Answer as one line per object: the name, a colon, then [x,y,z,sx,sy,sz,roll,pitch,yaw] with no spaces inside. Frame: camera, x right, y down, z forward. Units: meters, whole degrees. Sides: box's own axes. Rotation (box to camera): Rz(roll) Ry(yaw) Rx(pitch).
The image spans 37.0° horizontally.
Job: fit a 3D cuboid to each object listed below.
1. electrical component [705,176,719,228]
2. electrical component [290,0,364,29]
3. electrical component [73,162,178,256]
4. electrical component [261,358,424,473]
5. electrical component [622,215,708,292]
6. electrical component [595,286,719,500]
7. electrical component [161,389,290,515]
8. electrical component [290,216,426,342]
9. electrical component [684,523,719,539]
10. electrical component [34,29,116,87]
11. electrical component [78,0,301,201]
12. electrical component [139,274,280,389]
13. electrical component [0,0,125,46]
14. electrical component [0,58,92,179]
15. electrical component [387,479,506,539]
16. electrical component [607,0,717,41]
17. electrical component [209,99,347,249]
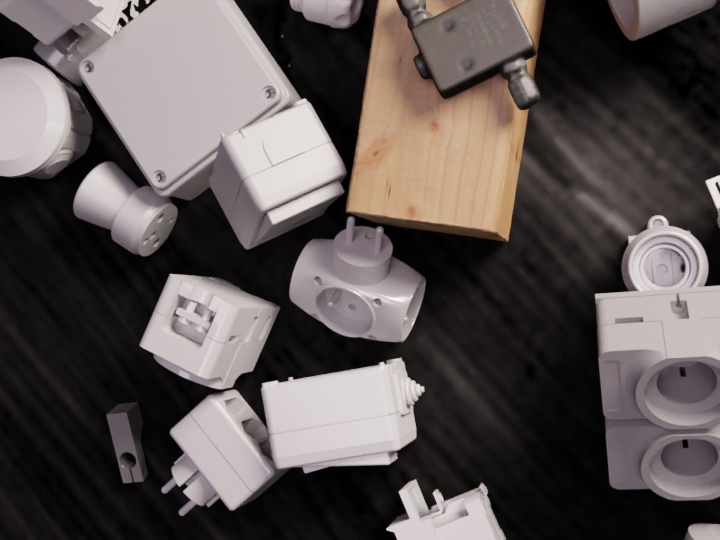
electrical component: [0.270,-0.036,0.613,0.121,0.063,0.078,-22,83,12]
electrical component: [-0.030,-0.180,0.704,0.061,0.035,0.035,17,92,16]
electrical component: [-0.157,-0.041,0.723,0.055,0.045,0.045,32,95,12]
electrical component: [-0.005,0.092,0.674,0.096,0.062,0.061,-11,86,13]
electrical component: [0.180,-0.001,0.637,0.048,0.055,0.066,-5,87,13]
electrical component: [0.229,0.067,0.594,0.186,0.060,0.105,-4,124,13]
electrical component: [-0.096,0.128,0.702,0.077,0.047,0.065,-42,80,9]
electrical component: [0.000,0.000,0.673,0.077,0.044,0.079,20,135,13]
electrical component: [0.218,0.182,0.610,0.080,0.080,0.051,21,98,13]
electrical component: [-0.194,-0.156,0.740,0.040,0.040,0.046,41,92,11]
electrical component: [-0.110,-0.119,0.709,0.109,0.056,0.108,-36,81,10]
electrical component: [-0.095,0.039,0.683,0.050,0.089,0.055,25,94,13]
electrical component: [-0.188,-0.210,0.701,0.063,0.079,0.121,-24,44,37]
electrical component: [-0.229,-0.102,0.740,0.080,0.051,0.080,0,88,13]
electrical component: [0.057,0.166,0.668,0.064,0.042,0.081,-24,83,8]
electrical component: [0.173,-0.194,0.621,0.060,0.108,0.108,-17,84,6]
electrical component: [-0.053,-0.053,0.678,0.062,0.096,0.061,-26,81,-19]
